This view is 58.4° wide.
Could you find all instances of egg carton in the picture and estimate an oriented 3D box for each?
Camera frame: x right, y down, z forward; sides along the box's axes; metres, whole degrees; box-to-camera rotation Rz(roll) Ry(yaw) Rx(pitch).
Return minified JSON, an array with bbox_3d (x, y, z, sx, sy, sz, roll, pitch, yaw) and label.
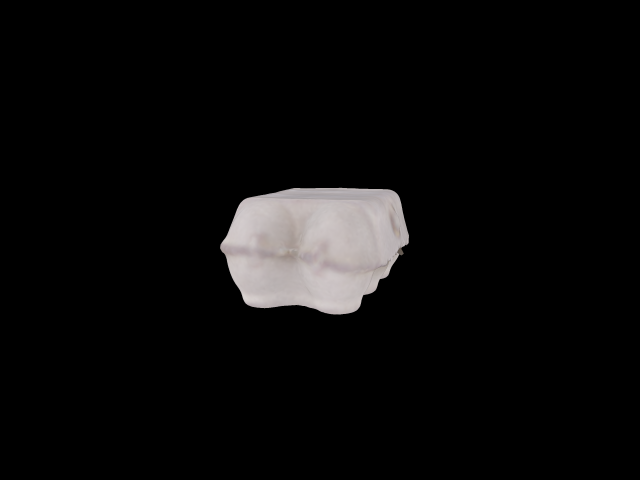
[{"bbox_3d":[0.004,0.001,0.400,0.107,0.069,0.150,3,10,16],"label":"egg carton"}]
